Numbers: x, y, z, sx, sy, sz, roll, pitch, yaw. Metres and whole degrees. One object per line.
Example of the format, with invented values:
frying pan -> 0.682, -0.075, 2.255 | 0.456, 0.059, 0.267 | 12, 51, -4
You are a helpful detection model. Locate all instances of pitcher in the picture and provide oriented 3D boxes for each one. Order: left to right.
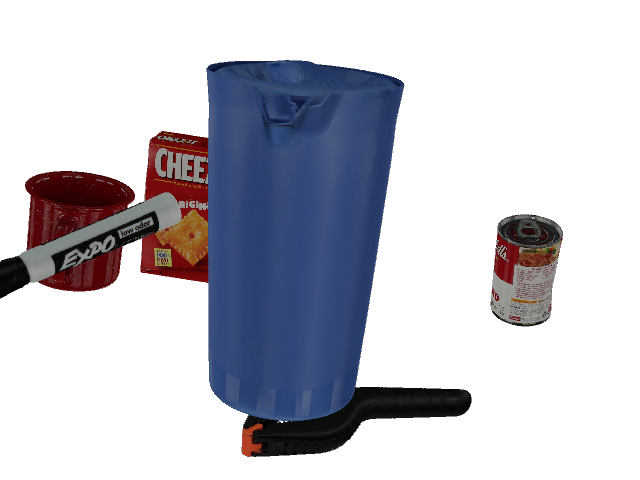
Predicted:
pitcher -> -0.017, -0.006, 0.760 | 0.148, 0.243, 0.145 | -7, 21, -36

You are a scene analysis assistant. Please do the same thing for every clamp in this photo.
clamp -> 0.022, 0.144, 0.959 | 0.165, 0.036, 0.209 | 28, 39, 34

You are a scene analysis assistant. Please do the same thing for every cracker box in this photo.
cracker box -> -0.182, -0.045, 1.621 | 0.164, 0.214, 0.072 | 9, 19, 7

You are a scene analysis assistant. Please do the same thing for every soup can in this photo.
soup can -> 0.220, 0.032, 1.144 | 0.068, 0.102, 0.068 | 0, 30, 0

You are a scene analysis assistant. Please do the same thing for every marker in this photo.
marker -> -0.129, 0.003, 0.568 | 0.120, 0.020, 0.020 | -25, 14, -32

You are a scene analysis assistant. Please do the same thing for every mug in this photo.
mug -> -0.213, -0.003, 0.920 | 0.093, 0.081, 0.117 | 8, 20, -5
